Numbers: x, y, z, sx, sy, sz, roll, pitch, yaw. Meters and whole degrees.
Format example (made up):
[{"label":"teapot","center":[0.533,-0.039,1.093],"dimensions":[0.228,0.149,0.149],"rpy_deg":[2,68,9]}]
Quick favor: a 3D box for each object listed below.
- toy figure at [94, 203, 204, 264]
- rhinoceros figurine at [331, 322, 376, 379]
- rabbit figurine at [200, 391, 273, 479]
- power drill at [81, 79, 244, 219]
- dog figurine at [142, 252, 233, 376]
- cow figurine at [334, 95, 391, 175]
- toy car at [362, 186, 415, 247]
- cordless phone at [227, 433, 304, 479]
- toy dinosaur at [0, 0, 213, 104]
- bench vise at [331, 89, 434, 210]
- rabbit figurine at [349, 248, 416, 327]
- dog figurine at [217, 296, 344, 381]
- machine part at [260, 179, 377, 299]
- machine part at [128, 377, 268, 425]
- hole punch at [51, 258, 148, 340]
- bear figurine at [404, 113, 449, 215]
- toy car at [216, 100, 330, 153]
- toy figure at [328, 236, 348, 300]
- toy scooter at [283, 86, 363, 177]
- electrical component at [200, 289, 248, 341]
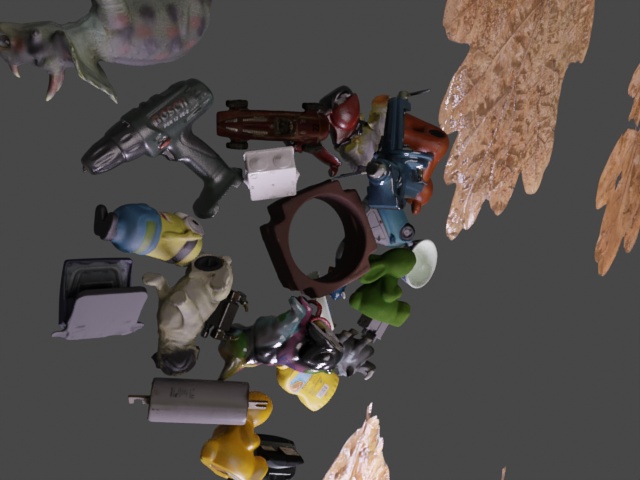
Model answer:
[{"label":"toy figure","center":[-0.271,-0.010,0.860],"dimensions":[0.180,0.082,0.089],"rpy_deg":[8,133,-49]},{"label":"rhinoceros figurine","center":[0.067,0.262,1.237],"dimensions":[0.190,0.073,0.112],"rpy_deg":[34,79,-41]},{"label":"rabbit figurine","center":[-0.165,0.371,1.066],"dimensions":[0.162,0.122,0.173],"rpy_deg":[53,54,-27]},{"label":"power drill","center":[-0.234,-0.129,0.867],"dimensions":[0.232,0.086,0.207],"rpy_deg":[-52,122,-19]},{"label":"dog figurine","center":[-0.220,0.132,0.951],"dimensions":[0.172,0.121,0.190],"rpy_deg":[-21,131,-33]},{"label":"cow figurine","center":[0.109,-0.221,1.131],"dimensions":[0.167,0.068,0.098],"rpy_deg":[-52,135,-12]},{"label":"toy car","center":[0.134,-0.044,1.186],"dimensions":[0.103,0.109,0.161],"rpy_deg":[-30,113,-10]},{"label":"cordless phone","center":[-0.135,0.513,1.151],"dimensions":[0.146,0.089,0.184],"rpy_deg":[28,96,-43]},{"label":"toy dinosaur","center":[-0.244,-0.320,0.775],"dimensions":[0.405,0.131,0.191],"rpy_deg":[-30,133,-35]},{"label":"bench vise","center":[0.146,-0.177,1.054],"dimensions":[0.223,0.129,0.240],"rpy_deg":[4,89,-48]},{"label":"rabbit figurine","center":[0.143,0.085,1.223],"dimensions":[0.159,0.121,0.170],"rpy_deg":[22,104,-22]},{"label":"dog figurine","center":[-0.087,0.212,1.013],"dimensions":[0.219,0.191,0.108],"rpy_deg":[-39,174,7]},{"label":"machine part","center":[-0.002,-0.003,1.056],"dimensions":[0.201,0.087,0.200],"rpy_deg":[-27,103,-27]},{"label":"machine part","center":[-0.214,0.286,0.954],"dimensions":[0.243,0.079,0.079],"rpy_deg":[7,99,-11]},{"label":"hole punch","center":[-0.344,0.090,0.839],"dimensions":[0.142,0.092,0.115],"rpy_deg":[-2,134,-43]},{"label":"bear figurine","center":[0.213,-0.167,1.223],"dimensions":[0.120,0.132,0.195],"rpy_deg":[-66,176,-50]},{"label":"toy car","center":[-0.080,-0.201,0.949],"dimensions":[0.202,0.053,0.089],"rpy_deg":[0,106,-16]},{"label":"toy figure","center":[0.052,0.056,1.170],"dimensions":[0.058,0.064,0.154],"rpy_deg":[25,91,-5]},{"label":"toy scooter","center":[0.022,-0.204,1.042],"dimensions":[0.184,0.075,0.135],"rpy_deg":[-40,106,-18]},{"label":"electrical component","center":[-0.174,0.139,0.989],"dimensions":[0.045,0.078,0.102],"rpy_deg":[26,78,-40]}]
